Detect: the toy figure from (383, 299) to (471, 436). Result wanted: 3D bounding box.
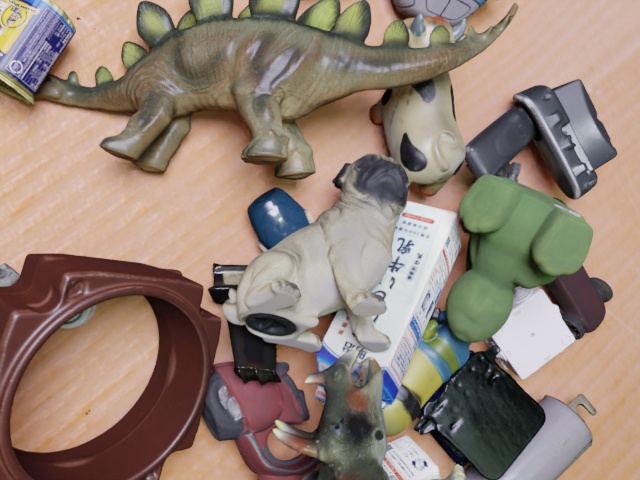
[{"bbox_3d":[0.109,0.142,0.612,0.180,0.089,0.082,-37,96,-12],"label":"toy figure"}]

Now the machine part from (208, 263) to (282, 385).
[{"bbox_3d":[-0.072,0.082,0.554,0.084,0.039,0.139,1,54,-23],"label":"machine part"}]

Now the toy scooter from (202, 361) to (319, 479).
[{"bbox_3d":[-0.038,0.196,0.564,0.135,0.075,0.184,-24,78,-28],"label":"toy scooter"}]

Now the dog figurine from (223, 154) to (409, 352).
[{"bbox_3d":[0.001,0.001,0.529,0.172,0.121,0.190,5,56,1],"label":"dog figurine"}]

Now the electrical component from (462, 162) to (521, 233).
[{"bbox_3d":[0.212,-0.055,0.670,0.078,0.045,0.102,12,90,-46],"label":"electrical component"}]

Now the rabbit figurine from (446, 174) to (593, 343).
[{"bbox_3d":[0.185,0.023,0.573,0.121,0.159,0.170,29,108,11],"label":"rabbit figurine"}]

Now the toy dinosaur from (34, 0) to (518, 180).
[{"bbox_3d":[-0.051,-0.162,0.515,0.472,0.105,0.198,1,88,1],"label":"toy dinosaur"}]

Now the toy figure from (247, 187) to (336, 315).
[{"bbox_3d":[-0.017,0.015,0.587,0.154,0.064,0.058,55,36,-16],"label":"toy figure"}]

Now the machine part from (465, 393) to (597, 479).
[{"bbox_3d":[0.252,0.276,0.667,0.243,0.079,0.079,-36,101,-13],"label":"machine part"}]

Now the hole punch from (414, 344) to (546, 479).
[{"bbox_3d":[0.184,0.206,0.648,0.142,0.092,0.116,-42,84,-12],"label":"hole punch"}]

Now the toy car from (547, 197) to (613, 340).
[{"bbox_3d":[0.308,0.036,0.695,0.089,0.053,0.202,-42,106,-19],"label":"toy car"}]

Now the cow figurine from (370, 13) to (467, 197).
[{"bbox_3d":[0.111,-0.155,0.586,0.085,0.127,0.195,0,73,-21],"label":"cow figurine"}]

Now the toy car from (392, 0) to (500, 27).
[{"bbox_3d":[0.134,-0.299,0.618,0.161,0.109,0.102,15,108,-29],"label":"toy car"}]

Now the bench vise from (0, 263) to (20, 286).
[{"bbox_3d":[-0.368,0.096,0.441,0.223,0.129,0.240,44,70,-10],"label":"bench vise"}]

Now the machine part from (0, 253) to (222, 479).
[{"bbox_3d":[-0.194,0.119,0.468,0.201,0.087,0.201,13,91,-51],"label":"machine part"}]

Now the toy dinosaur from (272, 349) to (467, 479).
[{"bbox_3d":[0.051,0.306,0.500,0.192,0.131,0.404,-4,114,0],"label":"toy dinosaur"}]

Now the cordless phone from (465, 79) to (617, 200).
[{"bbox_3d":[0.253,-0.095,0.635,0.184,0.089,0.146,-37,101,-30],"label":"cordless phone"}]
